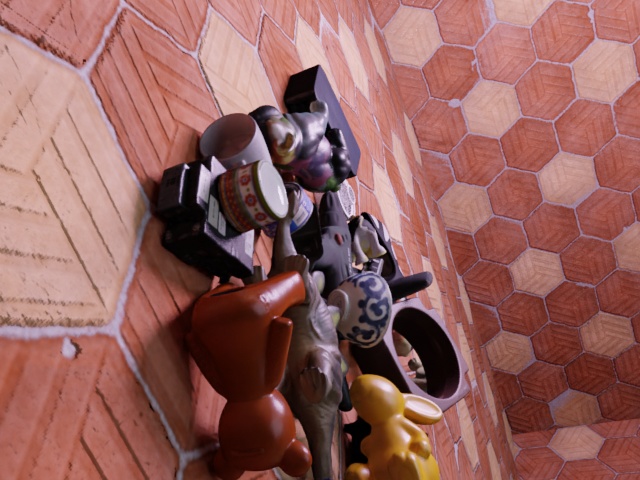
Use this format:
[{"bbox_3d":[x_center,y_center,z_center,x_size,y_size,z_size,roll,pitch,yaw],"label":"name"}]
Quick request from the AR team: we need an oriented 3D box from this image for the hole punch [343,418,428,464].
[{"bbox_3d":[0.114,0.358,0.883,0.092,0.142,0.116,43,49,-56],"label":"hole punch"}]

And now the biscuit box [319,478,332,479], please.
[{"bbox_3d":[-0.036,0.339,0.588,0.202,0.063,0.059,-14,87,-70],"label":"biscuit box"}]

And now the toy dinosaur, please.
[{"bbox_3d":[-0.016,0.168,0.717,0.198,0.105,0.471,7,80,-73],"label":"toy dinosaur"}]

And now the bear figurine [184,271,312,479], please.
[{"bbox_3d":[-0.066,0.143,0.577,0.132,0.120,0.195,-29,104,-73],"label":"bear figurine"}]

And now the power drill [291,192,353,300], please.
[{"bbox_3d":[-0.002,-0.003,0.932,0.207,0.086,0.232,41,40,-69],"label":"power drill"}]

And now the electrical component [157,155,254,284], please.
[{"bbox_3d":[-0.130,-0.028,0.624,0.134,0.058,0.115,50,29,-48],"label":"electrical component"}]

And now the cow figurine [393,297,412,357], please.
[{"bbox_3d":[0.182,0.182,1.256,0.127,0.085,0.195,49,29,-38],"label":"cow figurine"}]

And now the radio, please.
[{"bbox_3d":[0.010,-0.238,1.136,0.229,0.073,0.131,59,26,-31],"label":"radio"}]

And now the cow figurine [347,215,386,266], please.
[{"bbox_3d":[0.072,-0.003,1.090,0.167,0.068,0.098,-179,-113,-82],"label":"cow figurine"}]

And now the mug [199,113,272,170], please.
[{"bbox_3d":[-0.097,-0.098,0.720,0.110,0.081,0.107,61,2,36],"label":"mug"}]

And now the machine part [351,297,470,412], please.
[{"bbox_3d":[0.163,0.215,0.965,0.201,0.087,0.201,-8,66,-51],"label":"machine part"}]

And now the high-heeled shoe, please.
[{"bbox_3d":[0.127,0.044,1.229,0.145,0.086,0.249,58,21,-27],"label":"high-heeled shoe"}]

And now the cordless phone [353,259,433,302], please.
[{"bbox_3d":[0.134,0.080,1.060,0.088,0.184,0.146,64,22,-14],"label":"cordless phone"}]

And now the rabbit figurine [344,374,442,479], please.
[{"bbox_3d":[0.108,0.272,0.773,0.162,0.122,0.173,-4,60,-42],"label":"rabbit figurine"}]

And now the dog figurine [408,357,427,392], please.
[{"bbox_3d":[0.175,0.309,1.028,0.121,0.172,0.190,65,12,7],"label":"dog figurine"}]

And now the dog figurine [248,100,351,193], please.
[{"bbox_3d":[-0.040,-0.136,0.874,0.191,0.108,0.219,62,27,-15],"label":"dog figurine"}]
